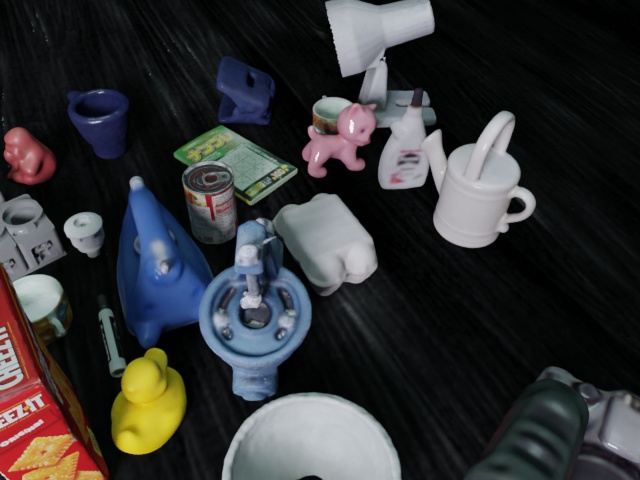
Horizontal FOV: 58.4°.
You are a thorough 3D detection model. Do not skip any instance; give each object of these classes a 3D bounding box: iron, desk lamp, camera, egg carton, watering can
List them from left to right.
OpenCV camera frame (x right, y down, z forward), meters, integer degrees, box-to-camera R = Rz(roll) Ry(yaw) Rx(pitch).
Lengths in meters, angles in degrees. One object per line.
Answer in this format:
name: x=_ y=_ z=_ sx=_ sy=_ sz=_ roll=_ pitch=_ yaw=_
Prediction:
iron: x=-0.208 y=0.000 z=0.716 sx=0.119 sy=0.141 sz=0.257 roll=-17 pitch=50 yaw=-18
egg carton: x=0.007 y=0.003 z=0.775 sx=0.107 sy=0.069 sz=0.150 roll=-21 pitch=51 yaw=-21
desk lamp: x=0.106 y=-0.307 z=0.974 sx=0.203 sy=0.214 sz=0.118 roll=-2 pitch=47 yaw=-5
watering can: x=0.215 y=-0.092 z=0.790 sx=0.172 sy=0.194 sz=0.101 roll=16 pitch=48 yaw=12
camera: x=0.266 y=0.213 z=0.569 sx=0.143 sy=0.101 sz=0.137 roll=26 pitch=51 yaw=20

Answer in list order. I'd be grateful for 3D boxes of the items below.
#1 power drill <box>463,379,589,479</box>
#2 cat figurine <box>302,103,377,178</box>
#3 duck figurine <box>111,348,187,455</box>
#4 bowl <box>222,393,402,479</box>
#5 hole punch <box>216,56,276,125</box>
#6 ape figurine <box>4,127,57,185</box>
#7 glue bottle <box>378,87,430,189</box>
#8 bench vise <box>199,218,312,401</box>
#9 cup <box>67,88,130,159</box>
power drill: x=0.143 y=0.230 z=0.472 sx=0.075 sy=0.208 sz=0.230 roll=29 pitch=52 yaw=23
cat figurine: x=0.037 y=-0.170 z=0.907 sx=0.128 sy=0.118 sz=0.067 roll=-14 pitch=49 yaw=-15
duck figurine: x=-0.184 y=0.164 z=0.601 sx=0.077 sy=0.086 sz=0.104 roll=10 pitch=47 yaw=6
bowl: x=-0.008 y=0.237 z=0.549 sx=0.167 sy=0.075 sz=0.167 roll=2 pitch=47 yaw=-1
hole punch: x=-0.129 y=-0.266 z=1.007 sx=0.101 sy=0.091 sz=0.108 roll=1 pitch=47 yaw=-2
ape figurine: x=-0.442 y=-0.129 z=0.860 sx=0.076 sy=0.092 sz=0.077 roll=-18 pitch=50 yaw=-19
glue bottle: x=0.133 y=-0.151 z=0.856 sx=0.078 sy=0.173 sz=0.037 roll=-8 pitch=48 yaw=-11
bench vise: x=-0.081 y=0.041 z=0.631 sx=0.122 sy=0.220 sz=0.207 roll=-12 pitch=48 yaw=-14
cup: x=-0.352 y=-0.183 z=0.914 sx=0.117 sy=0.095 sz=0.092 roll=28 pitch=51 yaw=21
